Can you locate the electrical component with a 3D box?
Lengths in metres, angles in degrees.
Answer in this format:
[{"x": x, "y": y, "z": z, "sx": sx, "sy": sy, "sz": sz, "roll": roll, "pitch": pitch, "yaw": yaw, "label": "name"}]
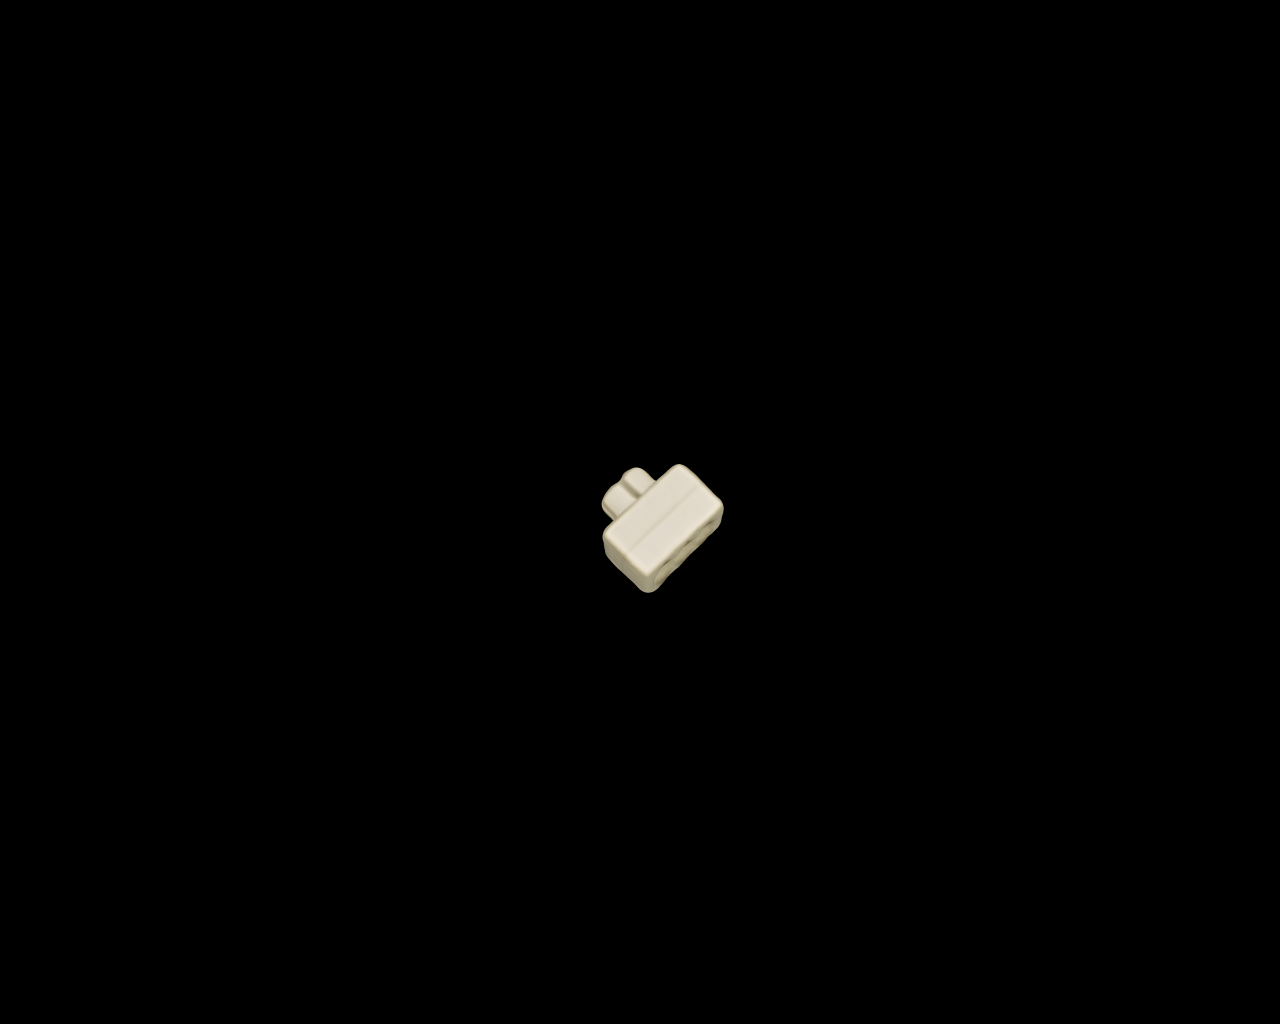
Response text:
[{"x": 0.001, "y": -0.003, "z": 0.650, "sx": 0.066, "sy": 0.077, "sz": 0.047, "roll": -43, "pitch": -12, "yaw": -11, "label": "electrical component"}]
